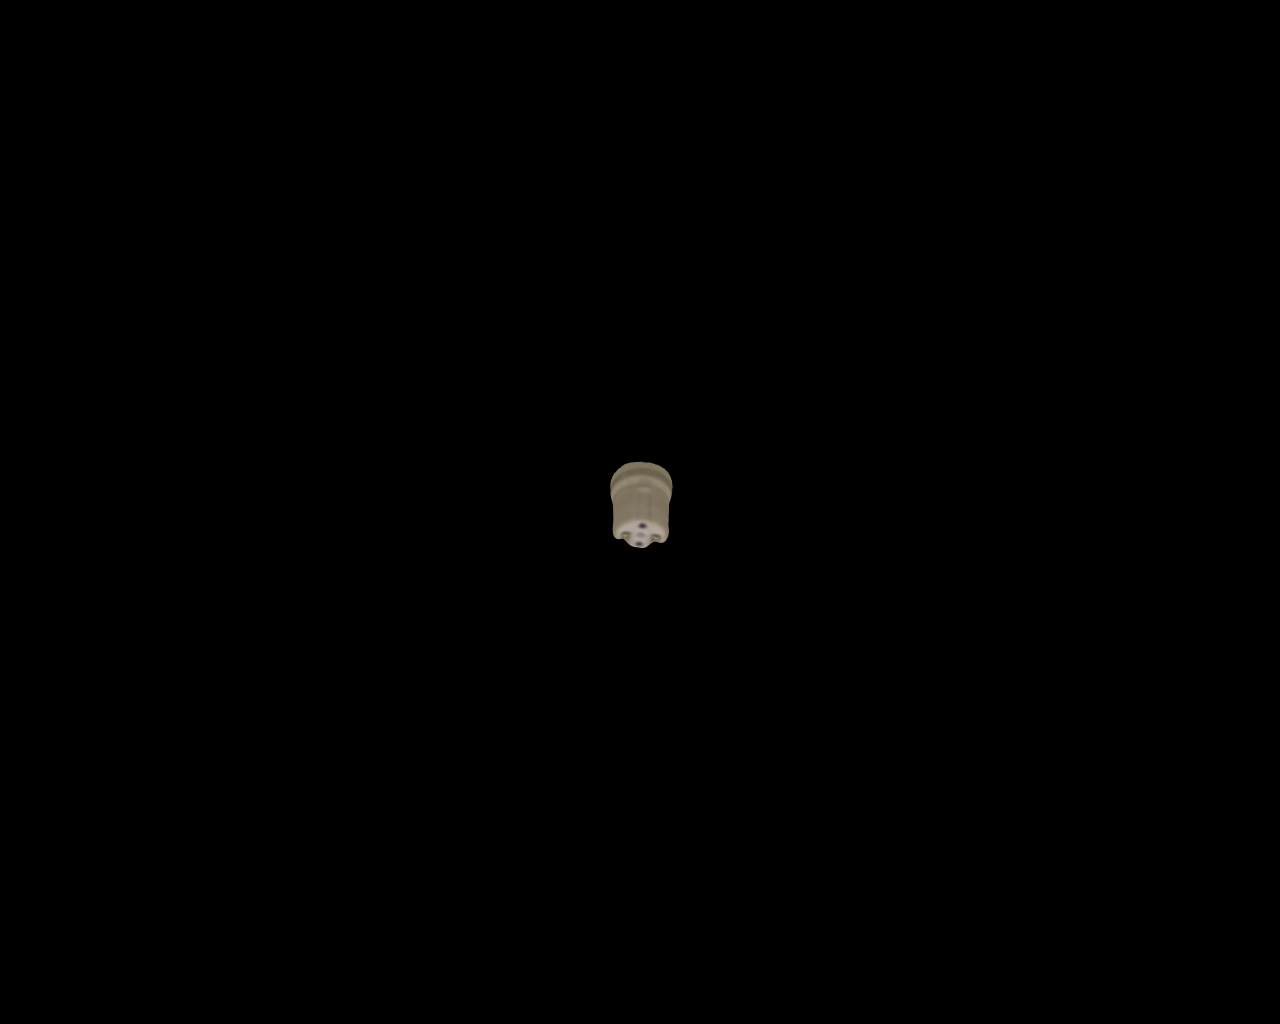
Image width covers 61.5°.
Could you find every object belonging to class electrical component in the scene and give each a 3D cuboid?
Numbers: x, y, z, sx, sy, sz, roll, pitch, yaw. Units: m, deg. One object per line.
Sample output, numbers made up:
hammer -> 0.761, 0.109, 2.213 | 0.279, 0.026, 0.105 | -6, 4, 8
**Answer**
electrical component -> 0.001, -0.003, 0.650 | 0.040, 0.046, 0.040 | 0, -43, 0
